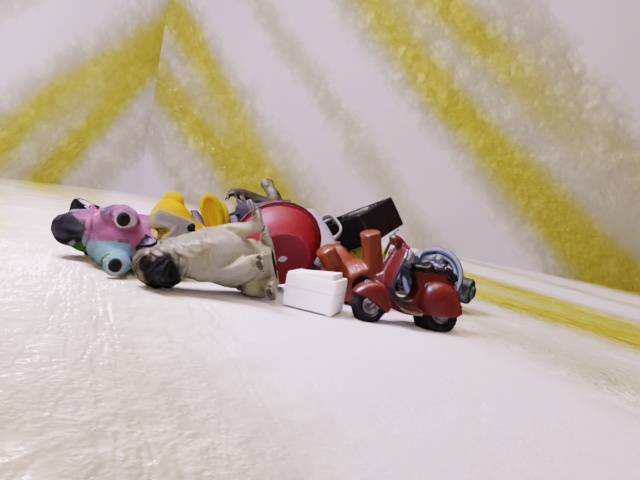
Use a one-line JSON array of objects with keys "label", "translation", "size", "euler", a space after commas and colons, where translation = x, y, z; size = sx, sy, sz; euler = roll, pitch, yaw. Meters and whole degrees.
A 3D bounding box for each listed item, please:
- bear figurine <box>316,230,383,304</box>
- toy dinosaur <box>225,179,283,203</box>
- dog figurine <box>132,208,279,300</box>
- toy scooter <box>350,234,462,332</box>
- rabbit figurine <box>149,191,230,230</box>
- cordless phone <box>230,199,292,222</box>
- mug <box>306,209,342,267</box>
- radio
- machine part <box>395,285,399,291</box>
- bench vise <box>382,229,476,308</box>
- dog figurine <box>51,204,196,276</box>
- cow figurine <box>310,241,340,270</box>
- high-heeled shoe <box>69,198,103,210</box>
[{"label": "bear figurine", "translation": [0.047, 0.042, 0.984], "size": [0.120, 0.131, 0.196], "euler": [-19, 15, -7]}, {"label": "toy dinosaur", "translation": [-0.116, -0.059, 1.354], "size": [0.199, 0.105, 0.471], "euler": [53, 13, 32]}, {"label": "dog figurine", "translation": [-0.166, 0.040, 0.811], "size": [0.191, 0.121, 0.172], "euler": [-11, -39, 3]}, {"label": "toy scooter", "translation": [0.141, 0.065, 0.823], "size": [0.184, 0.135, 0.075], "euler": [10, 2, -15]}, {"label": "rabbit figurine", "translation": [-0.226, -0.007, 0.992], "size": [0.173, 0.162, 0.122], "euler": [28, -6, 6]}, {"label": "cordless phone", "translation": [-0.109, -0.016, 1.138], "size": [0.089, 0.146, 0.184], "euler": [-16, -1, 37]}, {"label": "mug", "translation": [-0.002, -0.003, 1.092], "size": [0.109, 0.080, 0.107], "euler": [-24, 58, -22]}, {"label": "radio", "translation": [0.071, -0.024, 1.238], "size": [0.131, 0.073, 0.230], "euler": [-30, 9, -39]}, {"label": "machine part", "translation": [0.132, 0.087, 1.195], "size": [0.139, 0.039, 0.084], "euler": [10, 12, -26]}, {"label": "bench vise", "translation": [0.185, 0.056, 1.051], "size": [0.224, 0.129, 0.240], "euler": [30, -2, 32]}, {"label": "dog figurine", "translation": [-0.329, -0.007, 0.890], "size": [0.191, 0.108, 0.219], "euler": [6, 3, -41]}, {"label": "cow figurine", "translation": [-0.026, 0.038, 1.192], "size": [0.127, 0.085, 0.195], "euler": [1, 7, -30]}, {"label": "high-heeled shoe", "translation": [-0.433, -0.027, 1.106], "size": [0.145, 0.086, 0.249], "euler": [12, 6, -35]}]
